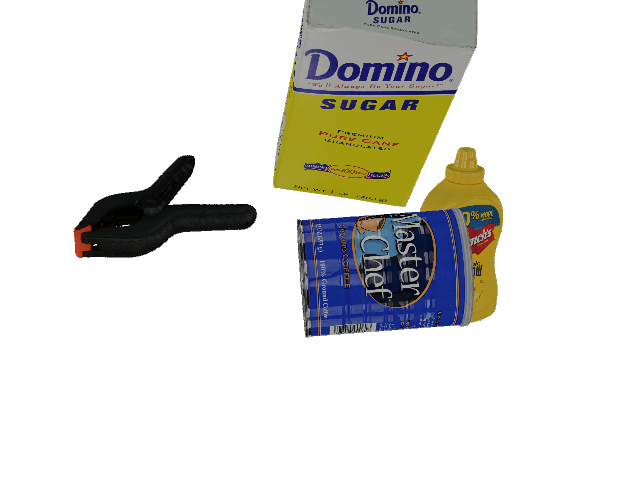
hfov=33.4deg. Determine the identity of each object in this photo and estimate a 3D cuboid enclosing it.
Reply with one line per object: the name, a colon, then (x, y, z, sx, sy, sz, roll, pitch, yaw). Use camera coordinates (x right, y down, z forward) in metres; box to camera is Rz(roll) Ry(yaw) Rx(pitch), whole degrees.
clamp: (-0.160, -0.031, 1.017, 0.171, 0.039, 0.120, -15, 36, -27)
sugar box: (0.026, -0.084, 0.636, 0.093, 0.048, 0.176, 8, -25, -4)
mustard bottle: (0.150, -0.006, 1.152, 0.096, 0.192, 0.058, -6, 21, -22)
coffee can: (0.053, 0.028, 0.918, 0.140, 0.103, 0.103, -4, 0, -2)
